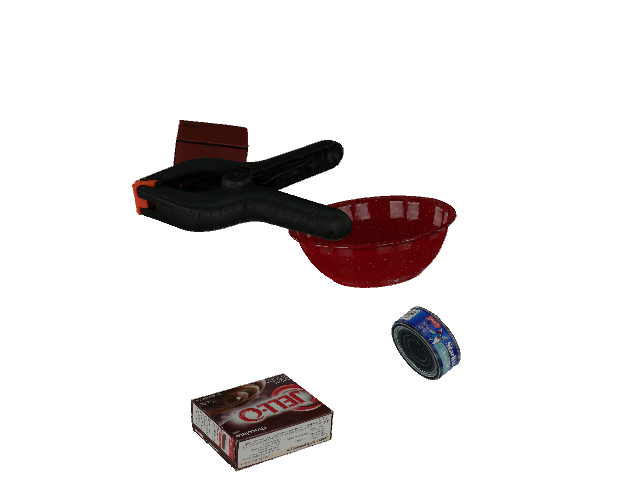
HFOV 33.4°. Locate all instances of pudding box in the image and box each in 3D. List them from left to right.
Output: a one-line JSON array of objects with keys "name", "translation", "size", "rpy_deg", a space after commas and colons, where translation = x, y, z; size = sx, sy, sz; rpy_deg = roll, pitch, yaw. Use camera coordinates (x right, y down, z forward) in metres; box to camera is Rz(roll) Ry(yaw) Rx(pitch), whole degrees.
[{"name": "pudding box", "translation": [-0.057, 0.176, 1.045], "size": [0.113, 0.039, 0.090], "rpy_deg": [-14, 25, -32]}]

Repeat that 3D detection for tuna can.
[{"name": "tuna can", "translation": [0.124, 0.123, 1.269], "size": [0.033, 0.086, 0.086], "rpy_deg": [-35, 16, -24]}]

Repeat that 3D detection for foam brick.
[{"name": "foam brick", "translation": [-0.120, -0.094, 1.163], "size": [0.078, 0.051, 0.053], "rpy_deg": [6, 30, -6]}]

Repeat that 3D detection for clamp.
[{"name": "clamp", "translation": [-0.056, -0.043, 0.832], "size": [0.171, 0.039, 0.120], "rpy_deg": [4, 30, 5]}]

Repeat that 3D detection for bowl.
[{"name": "bowl", "translation": [0.052, 0.004, 1.026], "size": [0.162, 0.055, 0.162], "rpy_deg": [-7, 17, 2]}]
